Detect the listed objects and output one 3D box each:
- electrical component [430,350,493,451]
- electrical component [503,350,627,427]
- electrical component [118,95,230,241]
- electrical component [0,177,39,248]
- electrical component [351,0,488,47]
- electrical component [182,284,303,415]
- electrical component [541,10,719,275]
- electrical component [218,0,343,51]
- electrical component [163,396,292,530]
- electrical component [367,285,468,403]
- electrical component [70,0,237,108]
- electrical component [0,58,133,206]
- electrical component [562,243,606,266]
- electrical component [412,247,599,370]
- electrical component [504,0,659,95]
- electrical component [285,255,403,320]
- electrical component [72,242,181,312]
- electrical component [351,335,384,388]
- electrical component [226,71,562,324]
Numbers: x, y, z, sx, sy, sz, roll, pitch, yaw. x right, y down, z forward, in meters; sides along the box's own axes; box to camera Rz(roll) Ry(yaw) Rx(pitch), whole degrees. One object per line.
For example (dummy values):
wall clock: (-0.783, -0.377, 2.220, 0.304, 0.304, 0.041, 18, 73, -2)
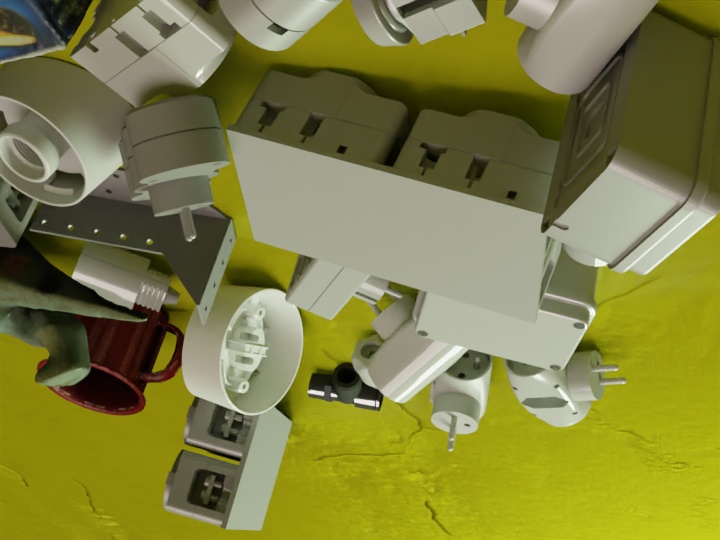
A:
electrical component: (0.077, 0.101, 0.840, 0.044, 0.079, 0.077, 9, 147, 8)
electrical component: (0.158, 0.080, 0.807, 0.079, 0.043, 0.077, -7, 141, 31)
electrical component: (-0.110, -0.054, 0.645, 0.052, 0.073, 0.138, -13, -179, -15)
electrical component: (-0.296, -0.080, 0.738, 0.089, 0.061, 0.150, 5, 146, 15)
electrical component: (0.028, -0.140, 0.532, 0.055, 0.048, 0.066, -16, 136, 28)
electrical component: (-0.092, 0.060, 0.834, 0.064, 0.099, 0.099, 11, 147, 19)
electrical component: (0.141, -0.063, 0.537, 0.057, 0.113, 0.078, 24, 146, -8)
electrical component: (-0.037, -0.146, 0.542, 0.055, 0.055, 0.047, 36, 139, -28)
electrical component: (-0.114, 0.167, 0.941, 0.060, 0.105, 0.186, 14, 167, 7)
electrical component: (0.035, 0.045, 0.794, 0.077, 0.043, 0.079, -44, 78, 27)
electrical component: (-0.107, -0.133, 0.593, 0.089, 0.050, 0.056, -21, 132, 43)
electrical component: (-0.201, -0.091, 0.704, 0.099, 0.064, 0.099, 19, 141, 16)
electrical component: (0.143, -0.034, 0.642, 0.045, 0.045, 0.055, 9, 147, 10)
electrical component: (0.097, 0.016, 0.724, 0.113, 0.057, 0.078, 14, 147, 2)
electrical component: (0.096, -0.131, 0.516, 0.079, 0.044, 0.077, 21, 147, -9)
electrical component: (0.000, 0.000, 0.749, 0.076, 0.047, 0.083, 23, 146, -12)
electrical component: (-0.180, 0.008, 0.840, 0.081, 0.043, 0.043, 21, 147, -9)
electrical component: (0.016, 0.080, 0.875, 0.035, 0.035, 0.061, 2, 148, 20)
electrical component: (0.026, -0.047, 0.635, 0.186, 0.060, 0.105, 17, 148, 16)
